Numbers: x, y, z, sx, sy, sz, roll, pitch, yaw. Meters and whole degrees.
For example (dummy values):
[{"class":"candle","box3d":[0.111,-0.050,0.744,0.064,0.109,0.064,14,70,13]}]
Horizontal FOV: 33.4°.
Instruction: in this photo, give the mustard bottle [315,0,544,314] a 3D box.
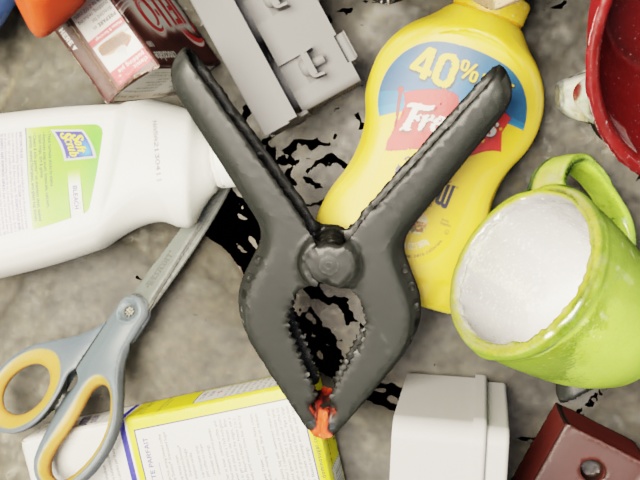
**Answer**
[{"class":"mustard bottle","box3d":[0.068,-0.063,0.583,0.096,0.058,0.192,21,98,2]}]

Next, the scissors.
[{"class":"scissors","box3d":[-0.128,0.044,0.622,0.096,0.016,0.201,16,76,21]}]

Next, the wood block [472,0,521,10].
[{"class":"wood block","box3d":[0.146,-0.198,0.503,0.206,0.091,0.090,-26,113,-1]}]

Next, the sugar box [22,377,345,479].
[{"class":"sugar box","box3d":[-0.078,0.139,0.628,0.176,0.048,0.093,-12,94,11]}]

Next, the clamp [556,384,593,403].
[{"class":"clamp","box3d":[0.226,0.053,0.588,0.120,0.039,0.171,35,103,-1]}]

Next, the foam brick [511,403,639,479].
[{"class":"foam brick","box3d":[0.140,0.141,0.600,0.053,0.051,0.078,26,99,3]}]

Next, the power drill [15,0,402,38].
[{"class":"power drill","box3d":[-0.062,-0.165,0.493,0.187,0.057,0.184,-27,85,-16]}]

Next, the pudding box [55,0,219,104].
[{"class":"pudding box","box3d":[-0.106,-0.120,0.567,0.039,0.113,0.090,-36,92,16]}]

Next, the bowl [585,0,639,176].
[{"class":"bowl","box3d":[0.179,-0.105,0.474,0.162,0.055,0.162,-9,125,-14]}]

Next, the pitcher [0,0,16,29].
[{"class":"pitcher","box3d":[-0.180,-0.231,0.554,0.149,0.145,0.243,33,102,7]}]

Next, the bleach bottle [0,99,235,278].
[{"class":"bleach bottle","box3d":[-0.162,-0.023,0.609,0.251,0.068,0.102,-7,87,5]}]

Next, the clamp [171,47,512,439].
[{"class":"clamp","box3d":[-0.004,0.001,0.545,0.164,0.036,0.210,11,110,4]}]
